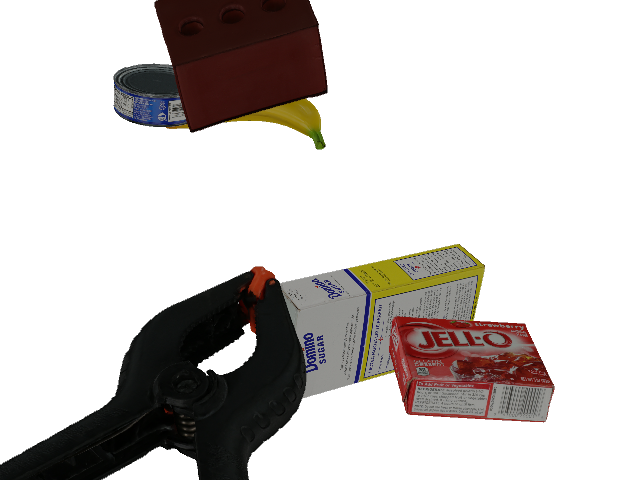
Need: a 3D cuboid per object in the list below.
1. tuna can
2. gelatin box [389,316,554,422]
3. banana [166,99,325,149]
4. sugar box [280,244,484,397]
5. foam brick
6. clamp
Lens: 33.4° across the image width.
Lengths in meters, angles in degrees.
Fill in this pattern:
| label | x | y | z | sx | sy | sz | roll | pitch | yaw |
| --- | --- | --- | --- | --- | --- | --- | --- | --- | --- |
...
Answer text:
| label | x | y | z | sx | sy | sz | roll | pitch | yaw |
| --- | --- | --- | --- | --- | --- | --- | --- | --- | --- |
| tuna can | -0.156 | -0.140 | 1.029 | 0.086 | 0.034 | 0.086 | 5 | 28 | -3 |
| gelatin box | 0.090 | 0.077 | 0.657 | 0.089 | 0.030 | 0.073 | 4 | 25 | -6 |
| banana | -0.081 | -0.146 | 1.214 | 0.198 | 0.037 | 0.069 | 8 | 42 | 17 |
| sugar box | 0.045 | 0.064 | 0.867 | 0.176 | 0.093 | 0.048 | -9 | 34 | -26 |
| foam brick | -0.041 | -0.101 | 0.560 | 0.078 | 0.053 | 0.051 | -17 | -34 | -3 |
| clamp | -0.047 | 0.077 | 0.433 | 0.120 | 0.039 | 0.171 | 25 | 48 | 18 |
